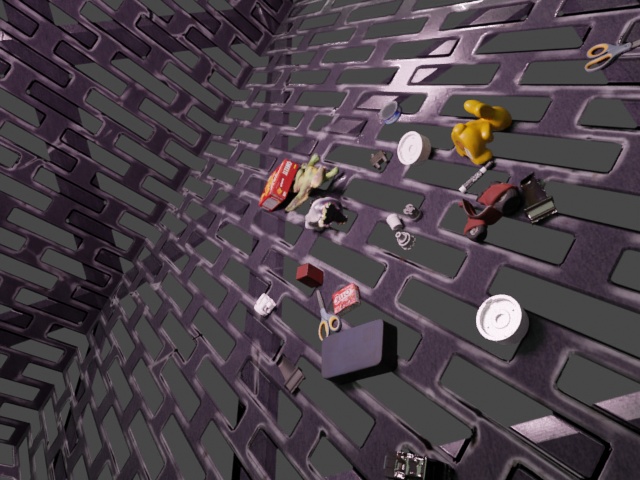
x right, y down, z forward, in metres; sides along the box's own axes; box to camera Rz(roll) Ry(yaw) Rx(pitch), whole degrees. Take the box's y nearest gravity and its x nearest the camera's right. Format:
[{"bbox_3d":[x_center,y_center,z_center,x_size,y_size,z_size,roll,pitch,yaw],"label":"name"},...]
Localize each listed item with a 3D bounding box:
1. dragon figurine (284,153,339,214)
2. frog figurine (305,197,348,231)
[{"bbox_3d":[-0.071,-0.194,1.959,0.404,0.121,0.248,-34,16,53],"label":"dragon figurine"},{"bbox_3d":[0.006,-0.093,1.850,0.139,0.121,0.159,-32,17,-24],"label":"frog figurine"}]
